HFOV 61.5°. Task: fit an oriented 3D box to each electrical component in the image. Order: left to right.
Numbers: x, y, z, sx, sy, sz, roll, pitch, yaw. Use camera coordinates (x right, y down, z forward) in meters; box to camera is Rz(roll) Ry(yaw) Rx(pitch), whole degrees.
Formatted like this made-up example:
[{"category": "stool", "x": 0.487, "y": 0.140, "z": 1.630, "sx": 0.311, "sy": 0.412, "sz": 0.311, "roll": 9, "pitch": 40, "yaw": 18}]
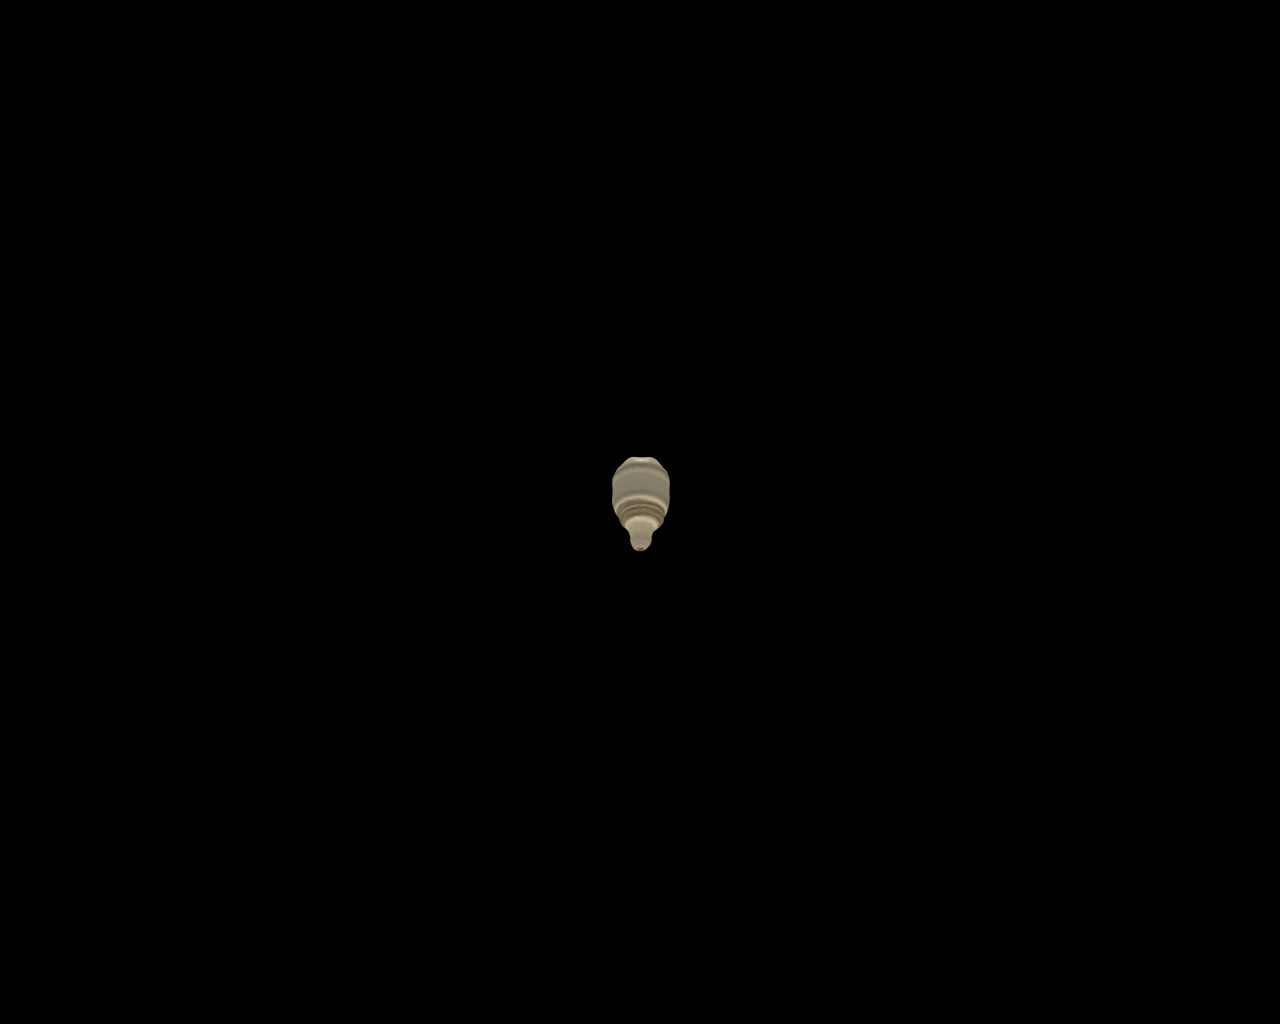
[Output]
[{"category": "electrical component", "x": 0.001, "y": -0.003, "z": 0.650, "sx": 0.035, "sy": 0.061, "sz": 0.035, "roll": 0, "pitch": -35, "yaw": 0}]
